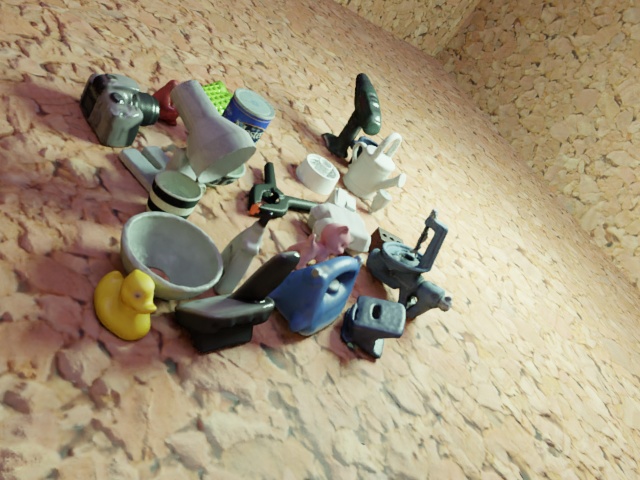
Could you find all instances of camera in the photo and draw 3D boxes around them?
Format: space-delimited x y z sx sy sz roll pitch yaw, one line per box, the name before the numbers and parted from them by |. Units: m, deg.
camera | -0.380 -0.263 1.133 0.137 0.100 0.143 -1 49 -49

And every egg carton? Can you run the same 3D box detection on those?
egg carton | 0.044 -0.022 1.304 0.151 0.069 0.107 18 36 -32

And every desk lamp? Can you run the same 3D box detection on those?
desk lamp | -0.239 -0.167 1.045 0.203 0.213 0.118 45 30 11

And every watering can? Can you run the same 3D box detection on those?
watering can | 0.161 -0.207 1.558 0.173 0.194 0.101 39 30 0

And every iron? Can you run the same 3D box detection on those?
iron | 0.017 0.076 1.067 0.118 0.141 0.259 48 31 15

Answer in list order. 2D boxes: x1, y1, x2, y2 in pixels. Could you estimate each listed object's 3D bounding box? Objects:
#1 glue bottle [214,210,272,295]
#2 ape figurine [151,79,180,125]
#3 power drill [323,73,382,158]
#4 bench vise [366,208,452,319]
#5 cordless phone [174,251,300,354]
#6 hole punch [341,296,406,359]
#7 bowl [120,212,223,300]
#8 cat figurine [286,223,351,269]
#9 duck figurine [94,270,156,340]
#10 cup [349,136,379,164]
glue bottle | -0.127 0.014 0.962 0.037 0.173 0.078 21 34 -27
ape figurine | -0.331 -0.310 1.260 0.076 0.092 0.077 23 33 -25
power drill | 0.098 -0.355 1.676 0.076 0.208 0.229 17 36 -33
bench vise | 0.230 0.050 1.259 0.207 0.219 0.122 41 30 3
cordless phone | -0.120 0.078 0.871 0.094 0.185 0.148 51 32 20
hole punch | 0.103 0.157 1.104 0.101 0.091 0.108 34 30 -9
bowl | -0.243 0.037 0.903 0.168 0.074 0.167 28 32 -19
cat figurine | 0.011 0.004 1.183 0.128 0.117 0.067 -2 49 -49
duck figurine | -0.267 0.078 0.809 0.078 0.086 0.104 -9 54 -52
cup | 0.117 -0.241 1.656 0.118 0.095 0.091 9 41 -41
